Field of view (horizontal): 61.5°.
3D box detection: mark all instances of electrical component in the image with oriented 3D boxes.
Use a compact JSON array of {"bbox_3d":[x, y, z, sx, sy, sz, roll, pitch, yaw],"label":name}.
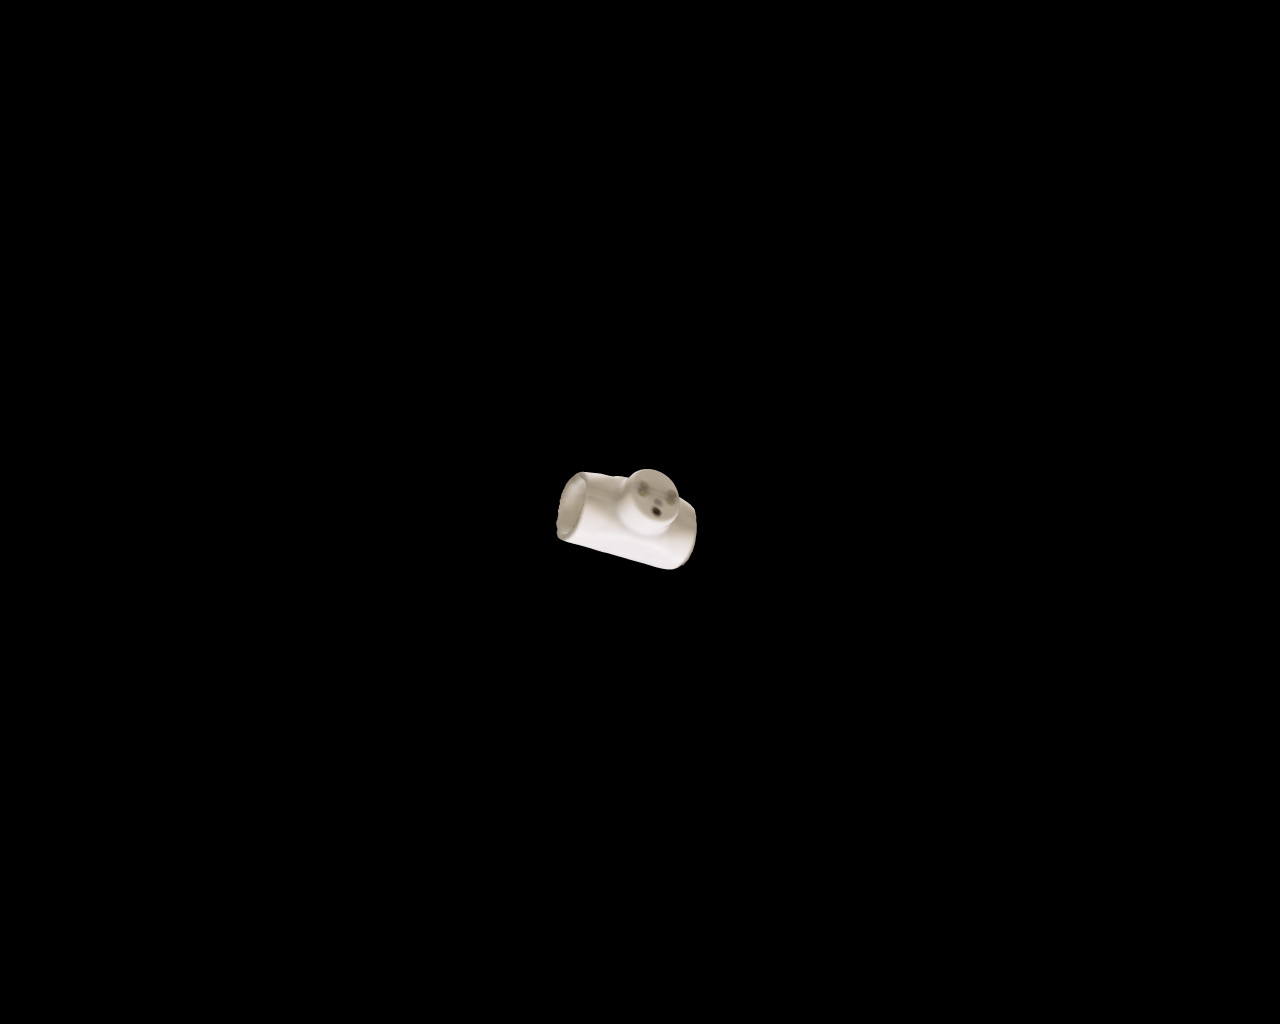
[{"bbox_3d":[0.001,-0.003,0.650,0.077,0.044,0.079,17,-36,-24],"label":"electrical component"}]
